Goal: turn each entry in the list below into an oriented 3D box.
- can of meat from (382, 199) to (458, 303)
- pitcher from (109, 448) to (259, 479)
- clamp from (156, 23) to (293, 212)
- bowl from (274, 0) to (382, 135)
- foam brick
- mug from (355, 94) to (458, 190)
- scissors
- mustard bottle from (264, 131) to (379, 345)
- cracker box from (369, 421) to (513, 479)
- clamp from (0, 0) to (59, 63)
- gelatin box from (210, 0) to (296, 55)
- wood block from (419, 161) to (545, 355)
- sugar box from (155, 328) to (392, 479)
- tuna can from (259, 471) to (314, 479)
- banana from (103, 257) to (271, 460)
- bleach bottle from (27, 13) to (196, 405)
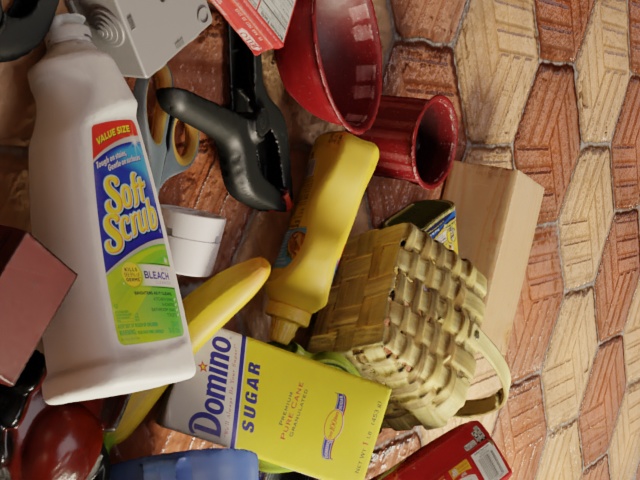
[{"bbox_3d":[0.111,0.010,1.165,0.101,0.058,0.084,-34,124,-49],"label":"can of meat"},{"bbox_3d":[-0.095,0.275,0.762,0.149,0.145,0.243,14,57,-47],"label":"pitcher"},{"bbox_3d":[-0.067,-0.093,0.870,0.164,0.036,0.210,-62,147,-43],"label":"clamp"},{"bbox_3d":[0.002,-0.169,0.926,0.161,0.055,0.162,-5,90,-67],"label":"bowl"},{"bbox_3d":[-0.187,0.035,0.607,0.078,0.053,0.051,-63,144,-22],"label":"foam brick"},{"bbox_3d":[0.085,-0.095,1.070,0.093,0.082,0.117,-63,144,-22],"label":"mug"},{"bbox_3d":[-0.120,-0.033,0.793,0.096,0.016,0.202,31,58,-65],"label":"scissors"},{"bbox_3d":[-0.006,0.001,0.956,0.058,0.096,0.191,22,80,-14],"label":"mustard bottle"},{"bbox_3d":[0.057,0.264,1.025,0.163,0.214,0.072,-18,74,-53],"label":"cracker box"},{"bbox_3d":[-0.212,-0.126,0.647,0.171,0.039,0.120,-39,132,-46],"label":"clamp"},{"bbox_3d":[-0.050,-0.200,0.826,0.073,0.030,0.089,47,45,-41],"label":"gelatin box"},{"bbox_3d":[0.185,0.021,1.251,0.090,0.090,0.206,20,83,-57],"label":"wood block"},{"bbox_3d":[-0.038,0.137,0.885,0.176,0.048,0.093,20,79,-13],"label":"sugar box"},{"bbox_3d":[-0.043,0.229,1.014,0.085,0.034,0.086,-22,118,-52],"label":"tuna can"},{"bbox_3d":[-0.112,0.089,0.823,0.197,0.070,0.037,-52,124,-15],"label":"banana"},{"bbox_3d":[-0.149,-0.026,0.689,0.102,0.068,0.251,2,73,-59],"label":"bleach bottle"}]
